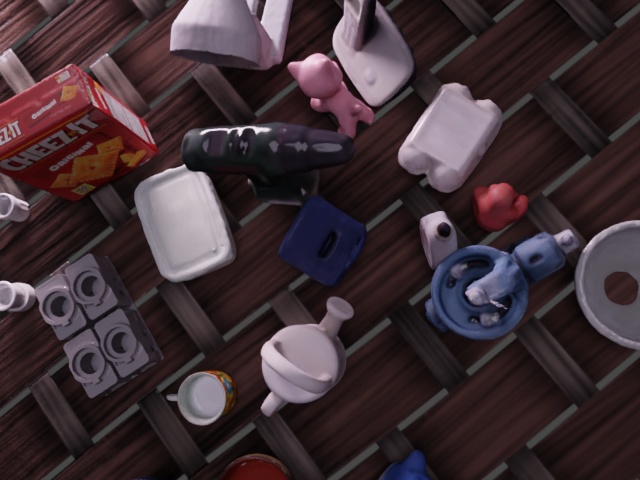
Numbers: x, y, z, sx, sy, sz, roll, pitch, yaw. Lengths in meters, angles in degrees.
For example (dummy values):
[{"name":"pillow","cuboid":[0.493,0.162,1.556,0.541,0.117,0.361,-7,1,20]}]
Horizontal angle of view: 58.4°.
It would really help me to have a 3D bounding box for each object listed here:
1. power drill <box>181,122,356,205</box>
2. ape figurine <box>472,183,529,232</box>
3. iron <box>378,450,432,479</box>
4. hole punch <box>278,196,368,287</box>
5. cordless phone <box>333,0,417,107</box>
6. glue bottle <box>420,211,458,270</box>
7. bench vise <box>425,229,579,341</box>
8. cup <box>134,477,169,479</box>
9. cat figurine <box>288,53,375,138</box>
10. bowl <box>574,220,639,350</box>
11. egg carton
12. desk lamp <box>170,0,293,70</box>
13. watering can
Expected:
[{"name":"power drill","cuboid":[-0.059,-0.105,0.778,0.229,0.208,0.076,3,82,8]},{"name":"ape figurine","cuboid":[0.248,-0.052,0.792,0.077,0.092,0.076,34,87,11]},{"name":"iron","cuboid":[0.083,0.405,0.722,0.118,0.141,0.258,37,88,11]},{"name":"hole punch","cuboid":[0.007,0.003,0.815,0.101,0.091,0.109,29,86,10]},{"name":"cordless phone","cuboid":[0.075,-0.284,0.800,0.094,0.185,0.147,-33,79,2]},{"name":"glue bottle","cuboid":[0.158,-0.005,0.755,0.037,0.173,0.078,-18,80,4]},{"name":"bench vise","cuboid":[0.225,0.038,0.717,0.121,0.220,0.207,41,89,11]},{"name":"cup","cuboid":[-0.239,0.378,0.789,0.091,0.095,0.118,37,88,11]},{"name":"cat figurine","cuboid":[0.017,-0.218,0.832,0.067,0.118,0.127,-45,79,-1]},{"name":"bowl","cuboid":[0.416,0.061,0.764,0.167,0.075,0.167,-1,82,7]},{"name":"egg carton","cuboid":[0.188,-0.147,0.825,0.107,0.069,0.150,32,87,10]},{"name":"desk lamp","cuboid":[-0.122,-0.320,0.815,0.117,0.213,0.203,8,83,8]},{"name":"watering can","cuboid":[-0.021,0.153,0.744,0.100,0.194,0.173,13,84,9]}]
